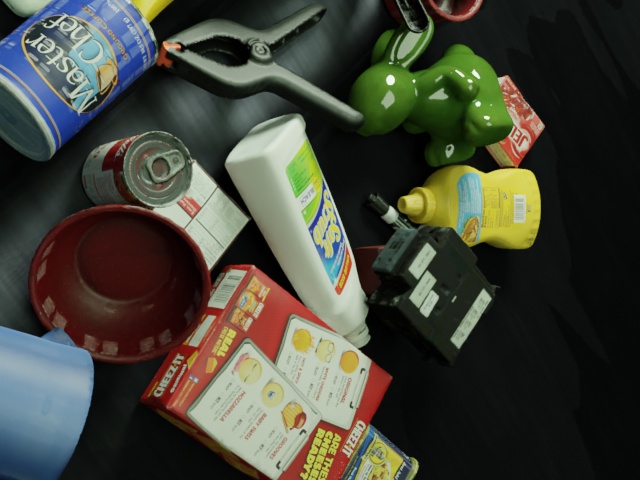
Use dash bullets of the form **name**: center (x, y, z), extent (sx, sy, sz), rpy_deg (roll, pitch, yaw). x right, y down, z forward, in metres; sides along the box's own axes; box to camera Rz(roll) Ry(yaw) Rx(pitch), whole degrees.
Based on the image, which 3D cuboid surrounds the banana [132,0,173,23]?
- **banana**: center (-0.119, -0.257, 1.037), extent (0.197, 0.037, 0.070), rpy_deg (-38, 74, -13)

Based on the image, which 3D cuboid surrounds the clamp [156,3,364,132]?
- **clamp**: center (-0.058, -0.172, 1.070), extent (0.209, 0.036, 0.164), rpy_deg (-7, 60, -30)

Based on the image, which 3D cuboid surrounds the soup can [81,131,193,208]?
- **soup can**: center (-0.170, -0.061, 0.981), extent (0.068, 0.102, 0.068), rpy_deg (1, 88, -34)

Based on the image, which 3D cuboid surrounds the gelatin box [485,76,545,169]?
- **gelatin box**: center (0.225, -0.142, 1.295), extent (0.089, 0.030, 0.073), rpy_deg (49, 64, -23)

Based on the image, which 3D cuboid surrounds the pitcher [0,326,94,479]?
- **pitcher**: center (-0.318, 0.125, 0.858), extent (0.242, 0.149, 0.145), rpy_deg (23, 100, -28)

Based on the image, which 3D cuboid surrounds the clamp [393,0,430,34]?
- **clamp**: center (0.068, -0.309, 1.119), extent (0.039, 0.120, 0.171), rpy_deg (-22, 57, -12)

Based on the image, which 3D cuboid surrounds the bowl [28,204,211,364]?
- **bowl**: center (-0.181, 0.031, 0.973), extent (0.162, 0.055, 0.162), rpy_deg (-3, 117, -5)

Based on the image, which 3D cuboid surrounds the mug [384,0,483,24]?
- **mug**: center (0.126, -0.296, 1.201), extent (0.093, 0.082, 0.117), rpy_deg (16, 80, -33)

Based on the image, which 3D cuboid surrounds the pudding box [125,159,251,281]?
- **pudding box**: center (-0.134, -0.010, 1.043), extent (0.090, 0.039, 0.113), rpy_deg (48, 67, -25)

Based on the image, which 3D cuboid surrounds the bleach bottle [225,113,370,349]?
- **bleach bottle**: center (-0.007, 0.001, 1.110), extent (0.251, 0.068, 0.102), rpy_deg (63, 33, -22)

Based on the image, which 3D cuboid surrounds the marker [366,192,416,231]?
- **marker**: center (0.094, -0.014, 1.209), extent (0.121, 0.020, 0.020), rpy_deg (40, 68, -26)

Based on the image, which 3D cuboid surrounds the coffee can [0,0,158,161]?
- **coffee can**: center (-0.228, -0.153, 0.944), extent (0.140, 0.103, 0.102), rpy_deg (-48, 114, -26)

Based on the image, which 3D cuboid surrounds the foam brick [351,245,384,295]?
- **foam brick**: center (0.080, 0.031, 1.179), extent (0.078, 0.051, 0.053), rpy_deg (-7, 93, -34)

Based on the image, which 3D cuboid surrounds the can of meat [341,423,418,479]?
- **can of meat**: center (0.044, 0.254, 1.145), extent (0.084, 0.058, 0.102), rpy_deg (43, 66, -23)

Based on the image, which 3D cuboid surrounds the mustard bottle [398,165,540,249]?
- **mustard bottle**: center (0.170, -0.038, 1.237), extent (0.191, 0.058, 0.096), rpy_deg (1, 92, -35)

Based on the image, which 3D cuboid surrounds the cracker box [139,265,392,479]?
- **cracker box**: center (-0.050, 0.150, 1.076), extent (0.213, 0.072, 0.164), rpy_deg (41, 68, -28)
